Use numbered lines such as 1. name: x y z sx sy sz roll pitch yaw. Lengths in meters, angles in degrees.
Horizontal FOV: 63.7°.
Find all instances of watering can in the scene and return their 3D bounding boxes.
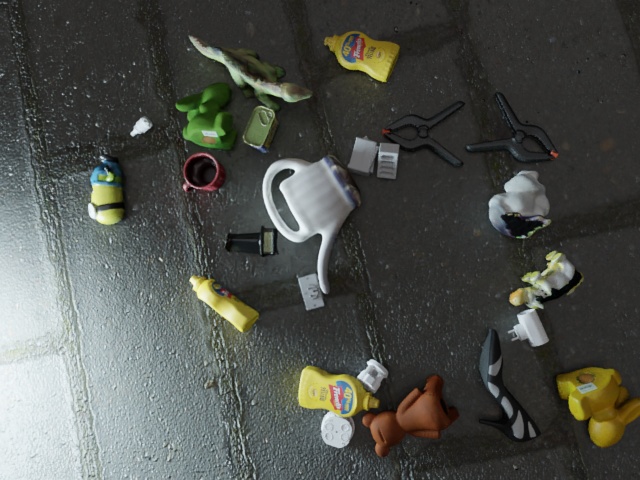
1. watering can: 0.004 -0.064 1.270 0.224 0.103 0.350 -31 81 3

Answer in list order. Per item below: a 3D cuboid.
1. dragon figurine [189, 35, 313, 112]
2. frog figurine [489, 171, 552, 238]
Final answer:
1. dragon figurine: -0.197 -0.435 1.269 0.411 0.243 0.122 29 95 7
2. frog figurine: 0.475 -0.089 1.233 0.137 0.120 0.163 -2 49 15
